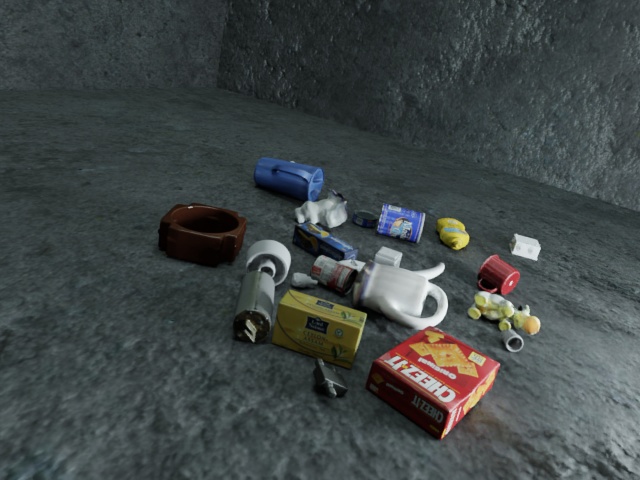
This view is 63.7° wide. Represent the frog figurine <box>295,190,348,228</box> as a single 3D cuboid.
[{"bbox_3d":[0.005,-0.084,1.673,0.160,0.120,0.140,-33,46,-10],"label":"frog figurine"}]

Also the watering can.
[{"bbox_3d":[0.202,0.112,1.262,0.225,0.102,0.353,16,24,10],"label":"watering can"}]
